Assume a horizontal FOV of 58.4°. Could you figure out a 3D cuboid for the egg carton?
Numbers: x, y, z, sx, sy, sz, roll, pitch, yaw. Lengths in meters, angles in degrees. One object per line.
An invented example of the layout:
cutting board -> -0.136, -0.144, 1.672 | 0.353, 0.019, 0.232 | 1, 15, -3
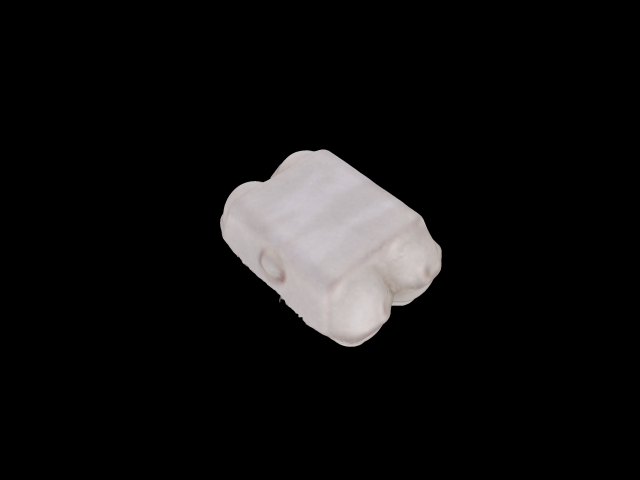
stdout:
egg carton -> 0.004, 0.001, 0.400 | 0.107, 0.069, 0.150 | -36, 58, -27
